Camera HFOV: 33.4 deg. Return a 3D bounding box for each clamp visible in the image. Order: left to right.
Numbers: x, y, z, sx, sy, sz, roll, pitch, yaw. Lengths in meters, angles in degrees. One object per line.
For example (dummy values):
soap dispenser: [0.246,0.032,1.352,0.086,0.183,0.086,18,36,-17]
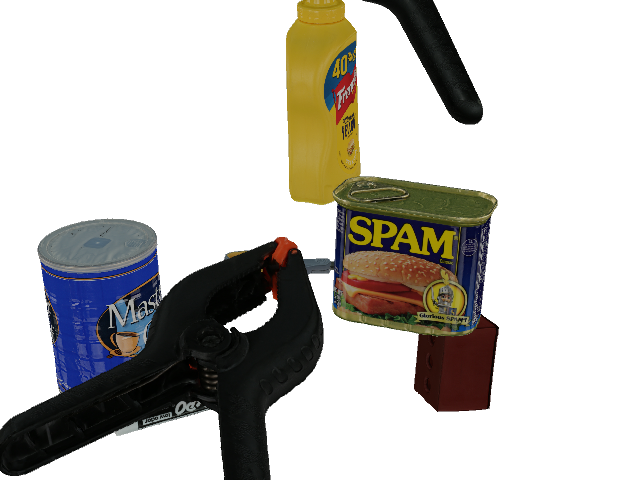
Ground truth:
clamp: [-0.041,0.062,0.461,0.120,0.039,0.171,27,48,20]
clamp: [0.059,-0.185,0.754,0.210,0.164,0.036,26,-26,-10]

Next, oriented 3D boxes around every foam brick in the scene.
foam brick: [0.116,0.103,0.925,0.051,0.078,0.053,-3,17,-20]

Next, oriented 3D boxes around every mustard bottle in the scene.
mustard bottle: [0.002,-0.135,0.941,0.058,0.192,0.096,10,30,22]

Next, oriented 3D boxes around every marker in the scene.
marker: [-0.090,0.116,0.769,0.121,0.020,0.020,-13,5,-21]

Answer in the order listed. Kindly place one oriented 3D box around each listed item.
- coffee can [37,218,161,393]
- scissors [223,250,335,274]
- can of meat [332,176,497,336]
coffee can: [-0.192,0.064,0.955,0.103,0.140,0.103,-2,24,1]
scissors: [-0.008,0.035,1.160,0.202,0.016,0.096,4,22,5]
can of meat: [0.058,0.010,0.689,0.102,0.084,0.057,9,22,17]
